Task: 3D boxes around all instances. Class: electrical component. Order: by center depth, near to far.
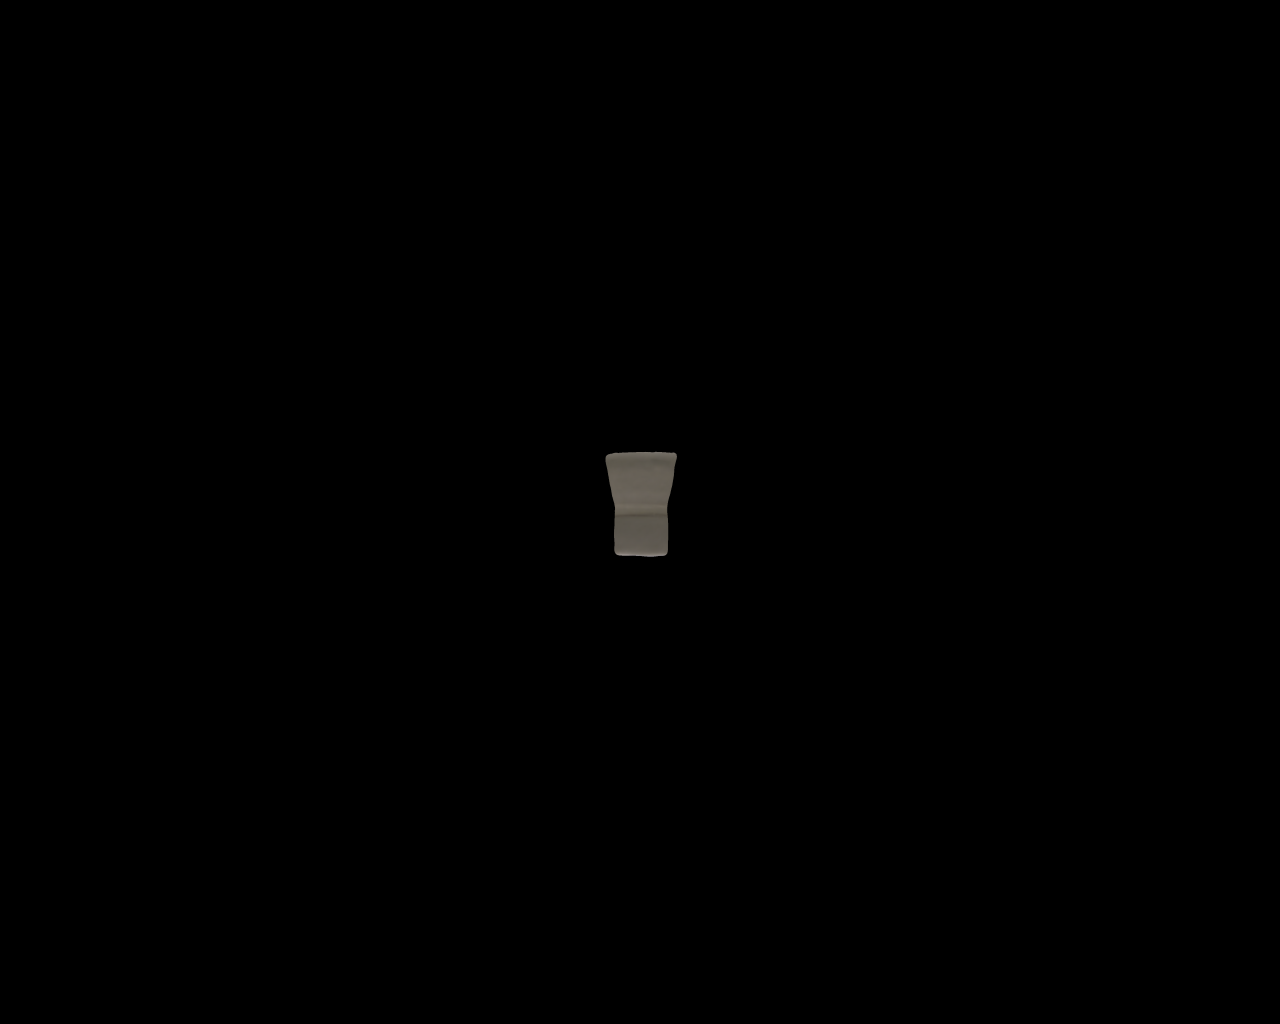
[{"bbox_3d":[0.001,-0.003,0.650,0.044,0.065,0.044,0,-2,0],"label":"electrical component"}]
